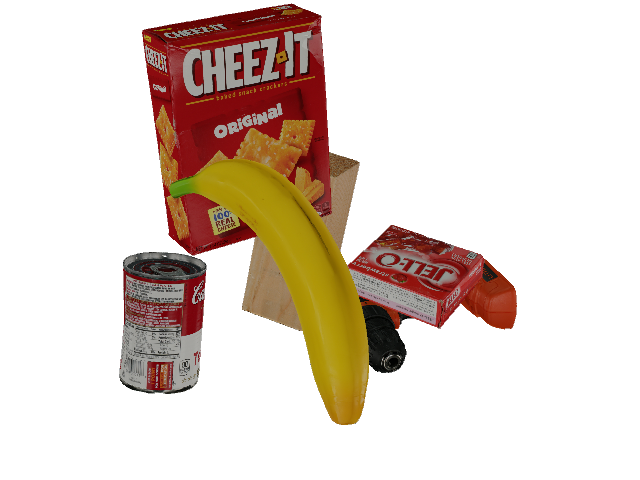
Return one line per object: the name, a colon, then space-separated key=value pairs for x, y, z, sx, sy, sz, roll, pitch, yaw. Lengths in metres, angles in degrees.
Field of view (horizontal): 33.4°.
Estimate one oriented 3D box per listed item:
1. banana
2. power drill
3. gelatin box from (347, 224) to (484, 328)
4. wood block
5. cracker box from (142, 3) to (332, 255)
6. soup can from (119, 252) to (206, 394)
banana: x=-0.018 y=0.015 z=0.642 sx=0.037 sy=0.198 sz=0.070 roll=-6 pitch=-38 yaw=-48
power drill: x=0.106 y=0.071 z=1.119 sx=0.187 sy=0.057 sz=0.184 roll=-7 pitch=27 yaw=-16
gelatin box: x=0.076 y=0.027 z=0.863 sx=0.089 sy=0.030 sz=0.073 roll=20 pitch=40 yaw=28
wood block: x=-0.026 y=-0.006 z=1.337 sx=0.090 sy=0.206 sz=0.090 roll=18 pitch=23 yaw=15
cracker box: x=-0.076 y=-0.110 z=1.048 sx=0.164 sy=0.214 sz=0.072 roll=-16 pitch=28 yaw=-25
soup can: x=-0.131 y=0.068 z=0.880 sx=0.068 sy=0.102 sz=0.068 roll=5 pitch=14 yaw=-1
